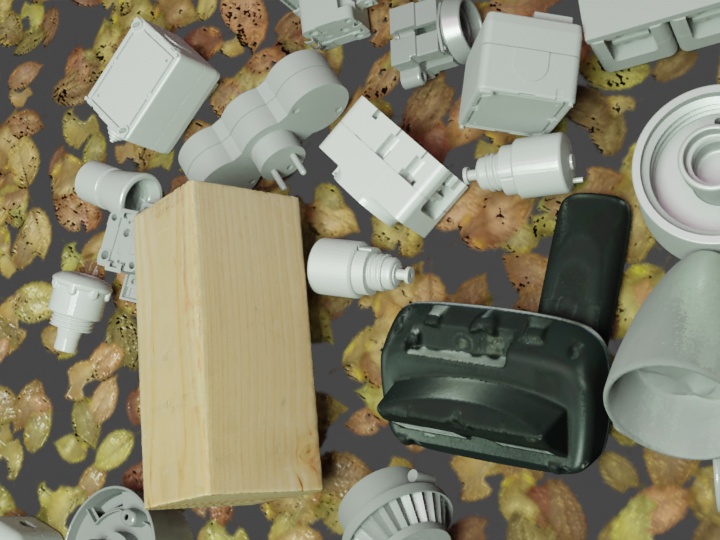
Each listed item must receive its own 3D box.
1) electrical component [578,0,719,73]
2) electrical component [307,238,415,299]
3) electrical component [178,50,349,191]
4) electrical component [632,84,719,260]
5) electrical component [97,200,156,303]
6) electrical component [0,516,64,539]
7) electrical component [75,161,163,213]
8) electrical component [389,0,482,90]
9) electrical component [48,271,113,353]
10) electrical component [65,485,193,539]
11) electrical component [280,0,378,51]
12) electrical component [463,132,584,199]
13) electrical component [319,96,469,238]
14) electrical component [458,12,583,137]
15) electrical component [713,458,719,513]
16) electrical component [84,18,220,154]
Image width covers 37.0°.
[{"bbox_3d":[0.216,-0.192,0.678,0.150,0.062,0.089,-13,72,23],"label":"electrical component"},{"bbox_3d":[0.000,0.000,0.748,0.078,0.040,0.040,6,81,27],"label":"electrical component"},{"bbox_3d":[-0.065,-0.092,0.795,0.138,0.052,0.073,-38,65,13],"label":"electrical component"},{"bbox_3d":[0.216,-0.059,0.646,0.108,0.060,0.108,-6,75,24],"label":"electrical component"},{"bbox_3d":[-0.163,-0.015,0.818,0.042,0.064,0.081,10,82,28],"label":"electrical component"},{"bbox_3d":[-0.275,0.237,0.813,0.054,0.059,0.095,21,87,28],"label":"electrical component"},{"bbox_3d":[-0.196,-0.064,0.859,0.065,0.044,0.044,21,87,33],"label":"electrical component"},{"bbox_3d":[0.055,-0.165,0.759,0.055,0.048,0.066,-10,74,31],"label":"electrical component"},{"bbox_3d":[-0.225,0.034,0.847,0.048,0.048,0.062,17,92,28],"label":"electrical component"},{"bbox_3d":[-0.169,0.204,0.767,0.099,0.064,0.099,-6,75,24],"label":"electrical component"},{"bbox_3d":[-0.021,-0.202,0.807,0.081,0.042,0.063,-13,74,23],"label":"electrical component"},{"bbox_3d":[0.107,-0.067,0.713,0.078,0.040,0.040,-6,75,25],"label":"electrical component"},{"bbox_3d":[0.020,-0.068,0.749,0.055,0.050,0.089,-49,63,7],"label":"electrical component"},{"bbox_3d":[0.102,-0.126,0.703,0.062,0.096,0.061,8,80,-2],"label":"electrical component"},{"bbox_3d":[0.235,0.115,0.607,0.065,0.044,0.044,-5,76,20],"label":"electrical component"},{"bbox_3d":[-0.165,-0.138,0.854,0.062,0.061,0.096,44,105,29],"label":"electrical component"}]
